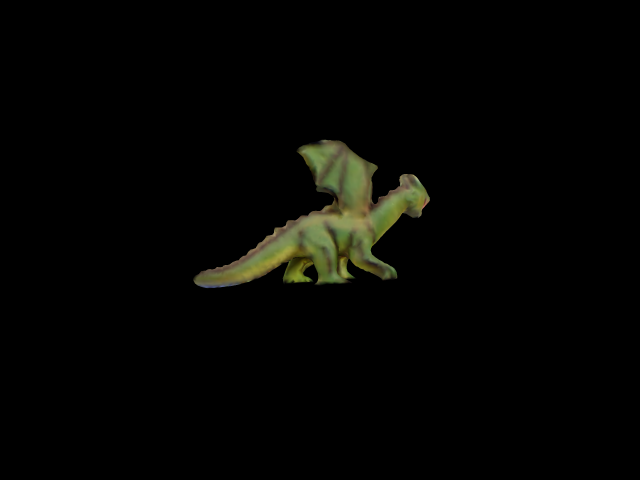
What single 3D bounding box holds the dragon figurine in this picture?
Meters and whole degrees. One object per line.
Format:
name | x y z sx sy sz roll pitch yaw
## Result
dragon figurine | 0.003 -0.043 0.850 0.411 0.243 0.122 -1 1 -17
